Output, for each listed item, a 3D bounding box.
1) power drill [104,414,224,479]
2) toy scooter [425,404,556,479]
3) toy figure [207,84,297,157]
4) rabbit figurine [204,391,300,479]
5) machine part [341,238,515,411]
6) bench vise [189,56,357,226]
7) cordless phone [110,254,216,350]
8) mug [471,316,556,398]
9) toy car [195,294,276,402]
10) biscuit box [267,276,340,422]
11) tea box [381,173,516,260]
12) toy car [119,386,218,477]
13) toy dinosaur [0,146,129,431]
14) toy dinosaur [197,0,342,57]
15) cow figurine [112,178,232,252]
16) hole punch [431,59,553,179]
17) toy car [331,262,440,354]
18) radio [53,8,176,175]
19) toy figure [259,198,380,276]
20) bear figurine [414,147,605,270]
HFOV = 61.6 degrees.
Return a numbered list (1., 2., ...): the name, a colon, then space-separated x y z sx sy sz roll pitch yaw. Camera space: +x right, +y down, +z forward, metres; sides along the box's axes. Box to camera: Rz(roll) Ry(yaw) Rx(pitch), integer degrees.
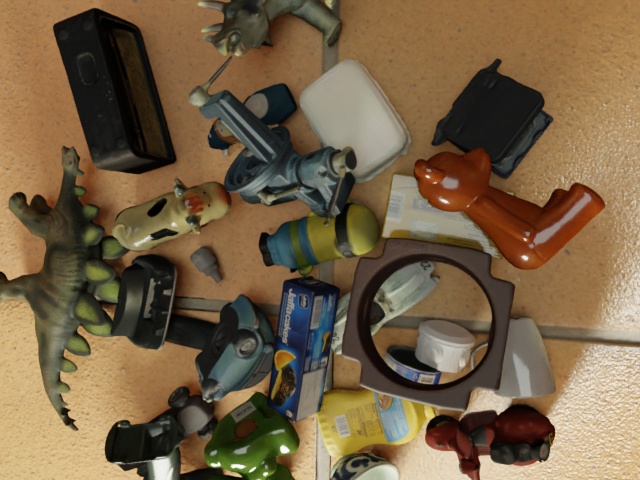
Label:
1. power drill: -0.272 0.373 0.837 0.232 0.086 0.207 -6 119 -6
2. toy scooter: 0.240 0.284 0.747 0.184 0.135 0.075 -7 92 10
3. toy figure: -0.111 -0.183 0.814 0.154 0.057 0.064 -25 51 14
4. rabbit figurine: -0.094 0.351 0.815 0.159 0.121 0.170 -34 118 -28
5. machine part: 0.140 0.106 0.701 0.202 0.087 0.201 9 83 19
6. bench vise: -0.070 -0.119 0.724 0.240 0.224 0.129 44 68 -31
7. cordless phone: -0.226 0.110 0.861 0.184 0.089 0.146 13 97 -2
8. mug: 0.270 0.163 0.763 0.110 0.080 0.107 -6 83 17
9. toy car: -0.117 0.174 0.822 0.103 0.109 0.161 26 98 -29
10. biscuit box: -0.026 0.156 0.781 0.063 0.059 0.202 18 104 38
11. tea box: 0.179 -0.036 0.762 0.170 0.068 0.098 12 98 8
12. toy car: -0.261 0.316 0.890 0.202 0.053 0.089 -35 108 14
13. toy dinosaur: -0.420 0.082 0.876 0.199 0.105 0.470 15 102 6
14. toy dinosaur: -0.026 -0.420 0.748 0.192 0.131 0.404 25 93 7
15. cow figurine: -0.224 -0.039 0.812 0.195 0.127 0.085 -19 95 15
16. hole punch: 0.242 -0.159 0.739 0.116 0.092 0.142 44 107 34
17. toy car: 0.084 0.091 0.799 0.202 0.056 0.073 -39 87 12
18. radio: -0.305 -0.218 0.808 0.073 0.131 0.229 -16 92 13
19. toy figure: 0.000 0.001 0.789 0.180 0.089 0.082 -15 132 8
20. bear figurine: 0.217 -0.060 0.662 0.196 0.120 0.132 44 96 9
